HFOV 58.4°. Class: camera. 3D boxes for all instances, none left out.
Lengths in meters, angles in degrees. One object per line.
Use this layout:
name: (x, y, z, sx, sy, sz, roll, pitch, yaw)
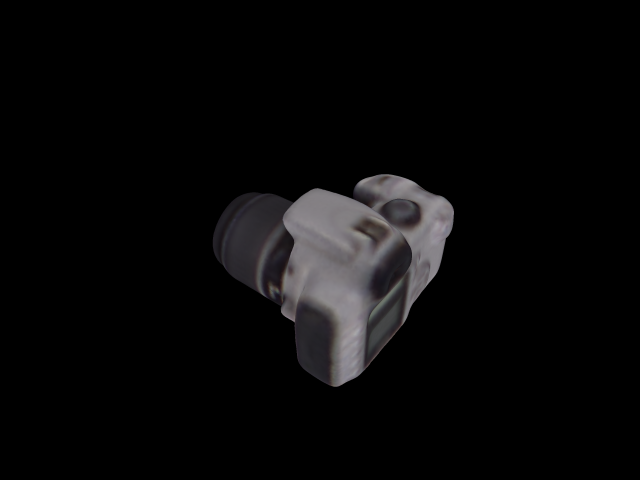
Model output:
camera: (0.004, 0.001, 0.400, 0.136, 0.101, 0.143, 27, 50, 25)
